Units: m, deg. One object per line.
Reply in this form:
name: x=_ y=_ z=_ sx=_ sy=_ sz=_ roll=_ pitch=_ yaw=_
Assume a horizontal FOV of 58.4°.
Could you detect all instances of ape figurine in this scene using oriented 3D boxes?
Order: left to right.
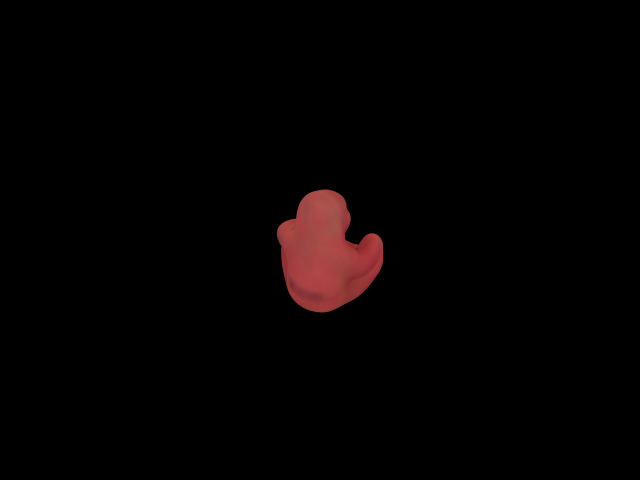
ape figurine: x=0.004 y=0.001 z=0.400 sx=0.077 sy=0.092 sz=0.076 roll=27 pitch=58 yaw=18
